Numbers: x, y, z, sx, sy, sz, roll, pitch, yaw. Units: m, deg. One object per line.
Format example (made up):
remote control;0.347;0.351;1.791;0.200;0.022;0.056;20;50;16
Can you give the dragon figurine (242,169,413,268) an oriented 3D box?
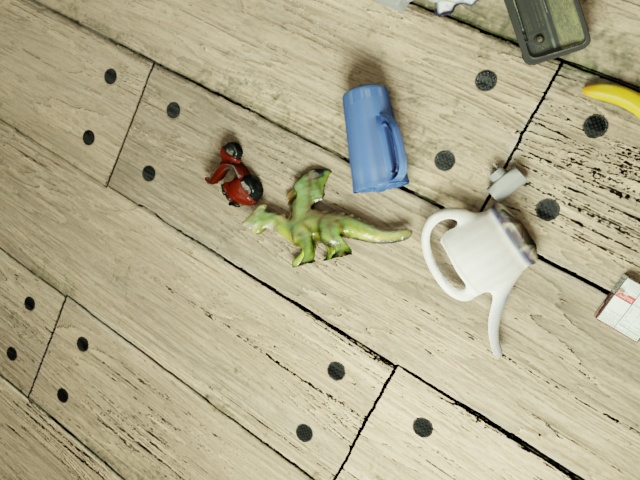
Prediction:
dragon figurine;0.004;-0.064;1.278;0.409;0.121;0.245;-15;80;12

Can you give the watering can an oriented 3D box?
watering can;0.375;0.068;1.135;0.222;0.104;0.349;-34;85;19

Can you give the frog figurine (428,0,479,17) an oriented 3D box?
frog figurine;0.285;-0.560;1.104;0.137;0.160;0.122;6;95;20
